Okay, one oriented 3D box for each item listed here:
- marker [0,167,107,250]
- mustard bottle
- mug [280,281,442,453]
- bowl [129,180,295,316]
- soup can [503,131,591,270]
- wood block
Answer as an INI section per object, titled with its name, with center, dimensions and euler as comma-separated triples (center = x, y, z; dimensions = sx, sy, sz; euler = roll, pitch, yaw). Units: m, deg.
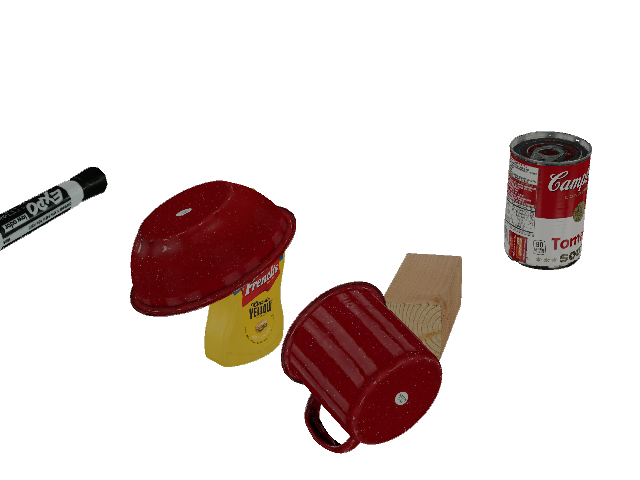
[marker]
center = -0.170, -0.019, 0.651
dimensions = 0.020, 0.020, 0.121
euler = 0, 22, 28
[mustard bottle]
center = -0.080, 0.035, 1.147
dimensions = 0.058, 0.192, 0.096
euler = 24, 31, 39
[mug]
center = 0.026, 0.100, 0.761
dimensions = 0.093, 0.117, 0.082
euler = 12, 24, -45
[bowl]
center = -0.105, -0.004, 0.923
dimensions = 0.162, 0.055, 0.162
euler = -22, 26, 11
[soup can]
center = 0.194, -0.034, 0.918
dimensions = 0.068, 0.102, 0.068
euler = -1, 27, 0
[wood block]
center = 0.155, 0.097, 1.612
dimensions = 0.091, 0.090, 0.205
euler = 4, 20, 15
